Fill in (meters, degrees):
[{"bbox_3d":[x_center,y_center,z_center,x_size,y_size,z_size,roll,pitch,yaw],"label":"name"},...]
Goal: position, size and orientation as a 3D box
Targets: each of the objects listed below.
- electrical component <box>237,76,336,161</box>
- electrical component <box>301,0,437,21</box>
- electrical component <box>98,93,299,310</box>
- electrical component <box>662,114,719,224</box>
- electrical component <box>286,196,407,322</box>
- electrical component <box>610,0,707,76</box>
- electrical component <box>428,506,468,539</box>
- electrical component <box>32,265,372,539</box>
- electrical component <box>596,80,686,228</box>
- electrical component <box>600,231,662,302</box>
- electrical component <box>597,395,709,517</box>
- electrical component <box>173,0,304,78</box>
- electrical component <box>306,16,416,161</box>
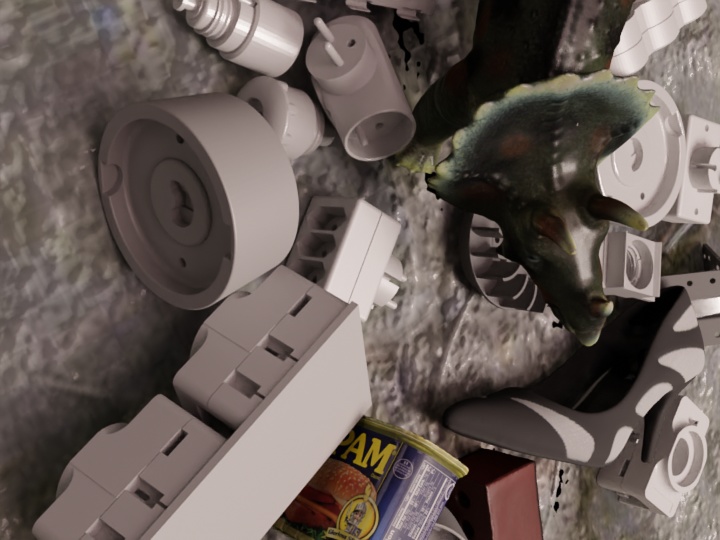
[{"bbox_3d":[-0.041,-0.084,0.624,0.062,0.048,0.048,4,92,-48],"label":"electrical component"},{"bbox_3d":[-0.001,-0.190,0.628,0.121,0.079,0.063,-2,124,-40],"label":"electrical component"},{"bbox_3d":[-0.079,-0.040,0.558,0.060,0.108,0.108,-25,110,-42],"label":"electrical component"},{"bbox_3d":[0.276,-0.081,0.869,0.047,0.076,0.083,8,89,-40],"label":"electrical component"},{"bbox_3d":[0.000,0.000,0.663,0.077,0.047,0.065,30,76,-38],"label":"electrical component"},{"bbox_3d":[0.206,-0.204,0.813,0.138,0.052,0.073,-40,119,-30],"label":"electrical component"},{"bbox_3d":[0.031,0.198,0.696,0.099,0.064,0.099,-1,93,-11],"label":"electrical component"},{"bbox_3d":[-0.077,0.097,0.570,0.186,0.060,0.105,-48,153,-26],"label":"electrical component"},{"bbox_3d":[0.187,-0.086,0.803,0.108,0.060,0.108,-5,97,-40],"label":"electrical component"},{"bbox_3d":[0.187,-0.002,0.809,0.081,0.064,0.042,14,78,-40],"label":"electrical component"},{"bbox_3d":[0.244,0.148,0.878,0.050,0.056,0.089,39,70,-36],"label":"electrical component"},{"bbox_3d":[-0.068,-0.136,0.597,0.078,0.040,0.040,16,84,-40],"label":"electrical component"},{"bbox_3d":[-0.006,-0.114,0.616,0.079,0.044,0.077,45,22,-57],"label":"electrical component"}]
